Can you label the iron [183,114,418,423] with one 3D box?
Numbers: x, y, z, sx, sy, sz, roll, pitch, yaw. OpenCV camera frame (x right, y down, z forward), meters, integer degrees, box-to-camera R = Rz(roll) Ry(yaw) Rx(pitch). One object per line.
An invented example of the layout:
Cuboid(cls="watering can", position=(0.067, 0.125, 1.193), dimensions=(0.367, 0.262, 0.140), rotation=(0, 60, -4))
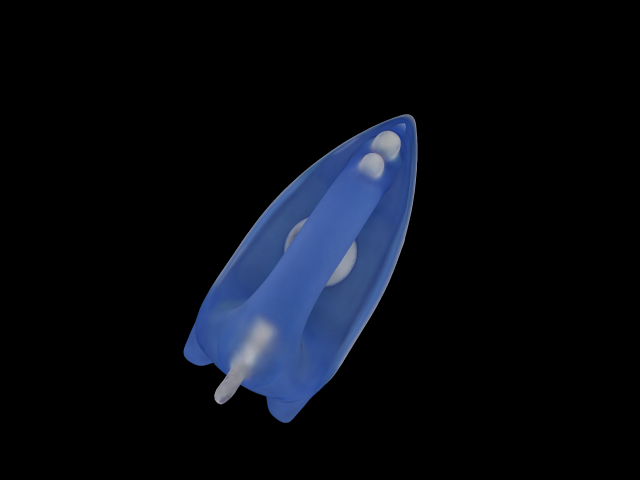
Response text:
Cuboid(cls="iron", position=(0.004, 0.001, 0.400), dimensions=(0.118, 0.141, 0.258), rotation=(32, 86, 3))
